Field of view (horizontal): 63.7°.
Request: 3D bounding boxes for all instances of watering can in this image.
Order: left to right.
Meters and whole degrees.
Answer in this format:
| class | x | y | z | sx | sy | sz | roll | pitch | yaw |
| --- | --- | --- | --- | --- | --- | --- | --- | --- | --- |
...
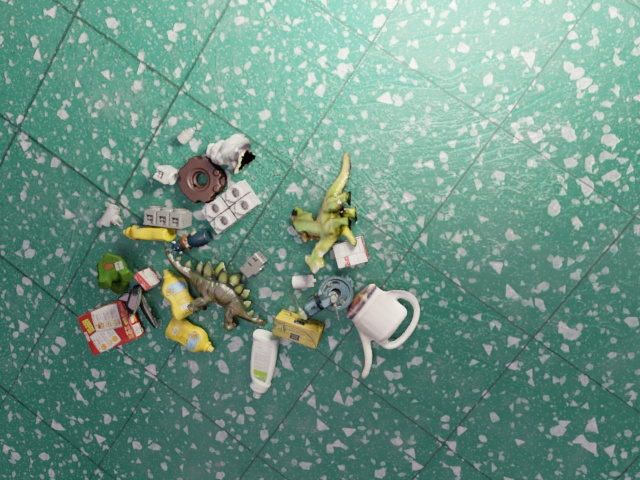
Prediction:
| class | x | y | z | sx | sy | sz | roll | pitch | yaw |
| --- | --- | --- | --- | --- | --- | --- | --- | --- | --- |
| watering can | 0.185 | 0.298 | 1.771 | 0.225 | 0.104 | 0.344 | 39 | 103 | 6 |

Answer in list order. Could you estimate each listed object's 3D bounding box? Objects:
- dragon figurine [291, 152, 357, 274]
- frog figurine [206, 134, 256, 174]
| class | x | y | z | sx | sy | sz | roll | pitch | yaw |
| --- | --- | --- | --- | --- | --- | --- | --- | --- | --- |
| dragon figurine | 0.005 | -0.089 | 1.764 | 0.242 | 0.121 | 0.415 | -6 | 76 | 21 |
| frog figurine | -0.322 | -0.316 | 1.800 | 0.160 | 0.120 | 0.139 | 29 | 70 | 15 |
